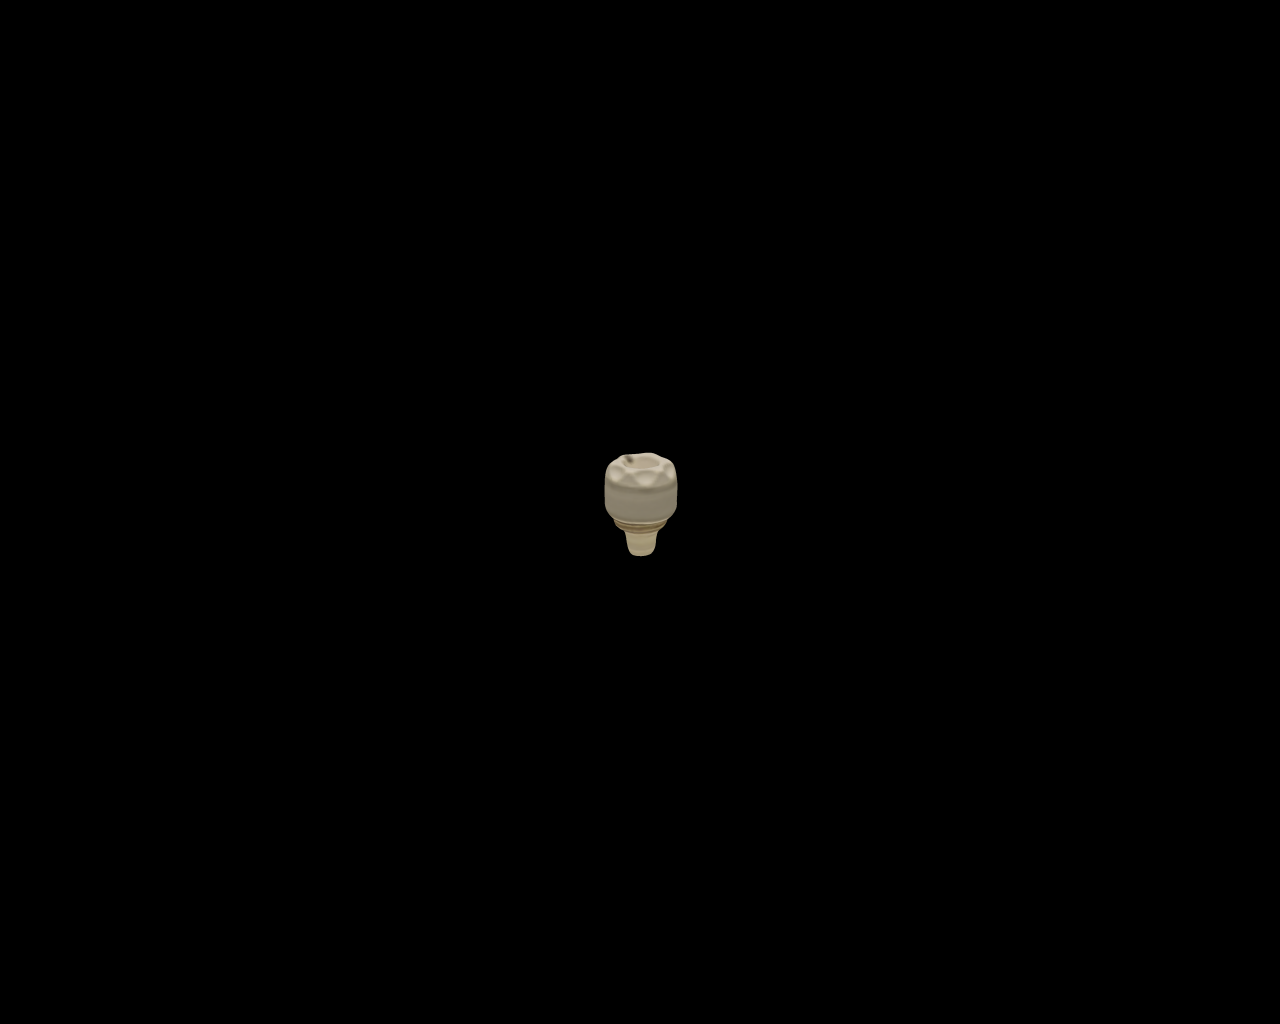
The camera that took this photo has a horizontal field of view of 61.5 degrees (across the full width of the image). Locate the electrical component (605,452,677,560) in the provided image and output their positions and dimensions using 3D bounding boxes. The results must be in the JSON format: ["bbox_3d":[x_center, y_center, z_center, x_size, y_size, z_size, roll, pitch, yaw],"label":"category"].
[{"bbox_3d":[0.001,-0.003,0.650,0.043,0.062,0.043,0,22,0],"label":"electrical component"}]
